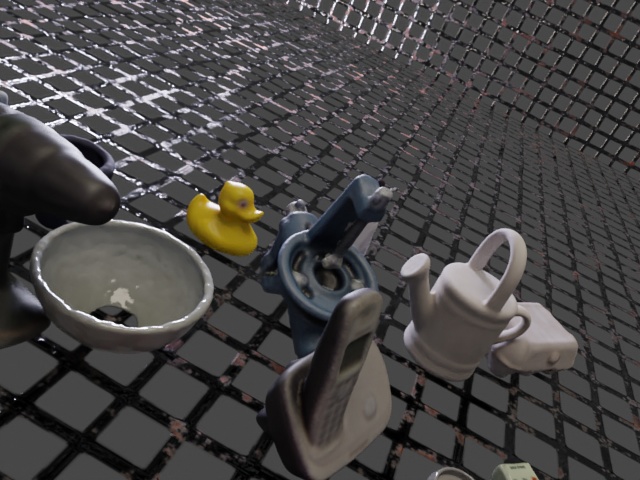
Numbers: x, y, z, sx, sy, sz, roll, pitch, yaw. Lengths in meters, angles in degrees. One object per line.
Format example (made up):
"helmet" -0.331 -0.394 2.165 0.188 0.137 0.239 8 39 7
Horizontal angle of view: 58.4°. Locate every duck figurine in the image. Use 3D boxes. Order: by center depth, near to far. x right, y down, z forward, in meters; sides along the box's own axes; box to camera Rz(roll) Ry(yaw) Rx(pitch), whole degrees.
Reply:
"duck figurine" -0.120 -0.038 0.751 0.104 0.086 0.078 31 29 10

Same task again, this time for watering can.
"watering can" 0.181 0.071 0.696 0.173 0.194 0.100 7 34 -30

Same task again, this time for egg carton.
"egg carton" 0.280 0.139 0.791 0.151 0.069 0.107 4 35 -33

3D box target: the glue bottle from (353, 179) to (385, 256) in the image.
"glue bottle" 0.044 -0.003 0.732 0.037 0.173 0.078 34 30 16

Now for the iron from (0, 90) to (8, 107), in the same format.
"iron" -0.377 -0.095 0.587 0.119 0.141 0.258 22 29 -6

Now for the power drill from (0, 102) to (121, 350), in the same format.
"power drill" -0.262 -0.014 0.477 0.229 0.208 0.076 36 31 19

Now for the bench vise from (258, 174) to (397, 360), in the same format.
"bench vise" -0.003 0.003 0.638 0.122 0.219 0.206 -4 40 -41

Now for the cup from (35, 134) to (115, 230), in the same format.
"cup" -0.283 -0.050 0.635 0.092 0.095 0.117 12 32 -23

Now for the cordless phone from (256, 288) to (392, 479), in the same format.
"cordless phone" 0.031 0.114 0.518 0.094 0.185 0.148 38 32 22

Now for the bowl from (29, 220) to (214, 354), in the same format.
"bowl" -0.192 0.055 0.555 0.168 0.074 0.167 19 30 -11
